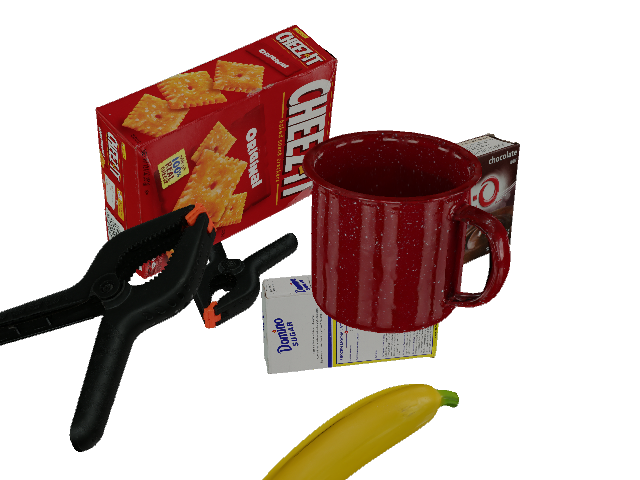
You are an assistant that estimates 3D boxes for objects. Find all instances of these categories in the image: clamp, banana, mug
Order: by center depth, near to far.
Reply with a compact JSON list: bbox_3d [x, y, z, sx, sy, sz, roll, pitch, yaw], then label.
[{"bbox_3d":[0.046,-0.001,0.562,0.117,0.081,0.093,18,31,30],"label":"mug"},{"bbox_3d":[0.010,0.152,0.714,0.197,0.069,0.037,-35,43,-4],"label":"banana"},{"bbox_3d":[-0.168,0.046,0.827,0.165,0.209,0.036,24,-27,32],"label":"clamp"},{"bbox_3d":[-0.093,0.037,1.256,0.120,0.039,0.171,-2,40,9],"label":"clamp"}]

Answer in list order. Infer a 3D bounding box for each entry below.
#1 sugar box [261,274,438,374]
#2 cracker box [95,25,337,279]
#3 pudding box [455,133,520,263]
[{"bbox_3d":[0.030,0.078,1.075,0.176,0.093,0.048,-3,27,-6],"label":"sugar box"},{"bbox_3d":[-0.089,-0.078,0.959,0.213,0.164,0.072,-28,55,-28],"label":"cracker box"},{"bbox_3d":[0.103,-0.027,0.832,0.113,0.090,0.039,-22,35,-36],"label":"pudding box"}]
